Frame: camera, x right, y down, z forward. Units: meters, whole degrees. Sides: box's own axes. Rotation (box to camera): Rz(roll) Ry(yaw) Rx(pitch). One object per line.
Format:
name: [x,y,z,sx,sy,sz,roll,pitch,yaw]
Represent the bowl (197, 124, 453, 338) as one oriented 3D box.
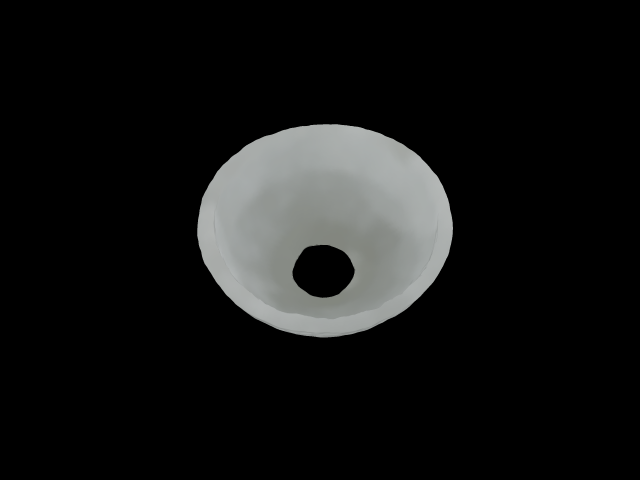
bowl: [0.004,0.001,0.400,0.167,0.075,0.167,0,55,0]
